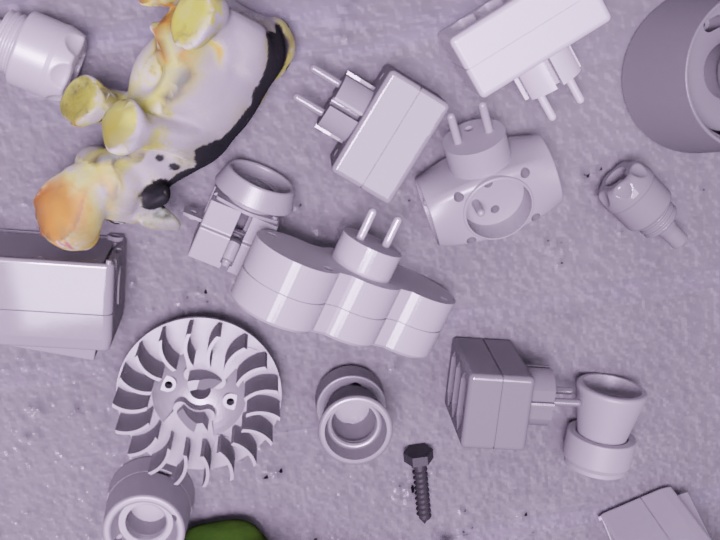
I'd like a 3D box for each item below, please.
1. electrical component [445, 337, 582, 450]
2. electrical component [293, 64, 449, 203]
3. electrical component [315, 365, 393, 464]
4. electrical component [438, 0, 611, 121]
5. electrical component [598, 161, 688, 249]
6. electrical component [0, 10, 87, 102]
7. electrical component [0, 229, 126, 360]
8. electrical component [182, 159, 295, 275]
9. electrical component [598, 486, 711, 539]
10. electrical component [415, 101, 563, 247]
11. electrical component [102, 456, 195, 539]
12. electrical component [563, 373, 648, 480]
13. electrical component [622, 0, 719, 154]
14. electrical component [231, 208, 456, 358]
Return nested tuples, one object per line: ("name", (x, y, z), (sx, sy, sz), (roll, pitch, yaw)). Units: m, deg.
("electrical component", (0.097, 0.076, 0.661), (0.077, 0.065, 0.047), (4, 106, -6))
("electrical component", (0.000, -0.088, 0.614), (0.077, 0.047, 0.065), (30, 102, -10))
("electrical component", (-0.005, 0.087, 0.661), (0.045, 0.055, 0.045), (-1, 107, -5))
("electrical component", (0.101, -0.122, 0.612), (0.083, 0.047, 0.075), (-31, 107, 4))
("electrical component", (0.175, -0.036, 0.651), (0.061, 0.035, 0.035), (41, 99, -17))
("electrical component", (-0.185, -0.122, 0.590), (0.062, 0.043, 0.043), (22, 104, -10))
("electrical component", (-0.187, 0.013, 0.620), (0.096, 0.061, 0.061), (4, 106, -6))
("electrical component", (-0.068, -0.031, 0.627), (0.066, 0.048, 0.055), (22, 111, -11))
("electrical component", (0.203, 0.192, 0.689), (0.061, 0.096, 0.061), (-24, 107, 2))
("electrical component", (0.070, -0.060, 0.623), (0.077, 0.044, 0.079), (-20, 126, 1))
("electrical component", (-0.133, 0.152, 0.674), (0.055, 0.047, 0.055), (-1, 107, -4))
("electrical component", (0.155, 0.099, 0.684), (0.045, 0.045, 0.055), (6, 106, -7))
("electrical component", (0.213, -0.116, 0.627), (0.099, 0.064, 0.099), (-3, 101, -17))
("electrical component", (0.000, 0.000, 0.617), (0.138, 0.052, 0.073), (15, 107, -37))
